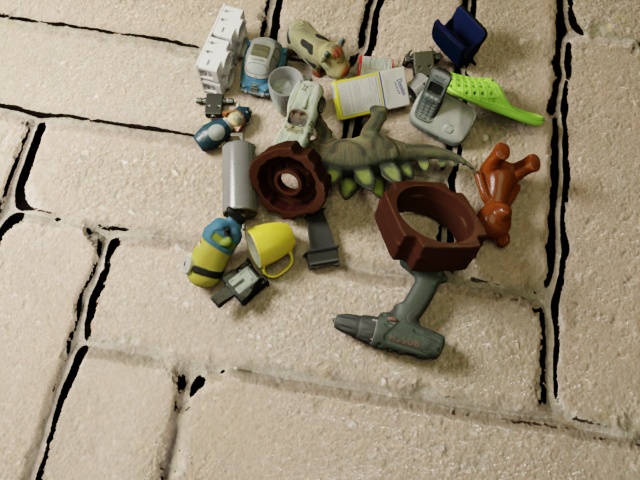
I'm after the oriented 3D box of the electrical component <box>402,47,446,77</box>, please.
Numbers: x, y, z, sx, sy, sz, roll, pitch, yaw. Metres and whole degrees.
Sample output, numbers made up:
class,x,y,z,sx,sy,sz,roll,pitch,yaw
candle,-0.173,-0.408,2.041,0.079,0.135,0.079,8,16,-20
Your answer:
class,x,y,z,sx,sy,sz,roll,pitch,yaw
electrical component,0.260,-0.445,1.350,0.102,0.045,0.078,-13,100,-3

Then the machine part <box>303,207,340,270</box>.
class,x,y,z,sx,sy,sz,roll,pitch,yaw
machine part,-0.002,-0.004,1.193,0.084,0.039,0.139,-9,73,1

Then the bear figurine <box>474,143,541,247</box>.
class,x,y,z,sx,sy,sz,roll,pitch,yaw
bear figurine,0.400,-0.094,1.188,0.120,0.132,0.196,19,65,-11

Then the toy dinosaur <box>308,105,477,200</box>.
class,x,y,z,sx,sy,sz,roll,pitch,yaw
toy dinosaur,0.114,-0.197,1.232,0.472,0.105,0.198,-4,79,7

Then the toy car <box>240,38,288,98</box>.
class,x,y,z,sx,sy,sz,roll,pitch,yaw
toy car,-0.142,-0.433,1.303,0.109,0.103,0.161,15,69,5

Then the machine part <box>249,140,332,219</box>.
class,x,y,z,sx,sy,sz,roll,pitch,yaw
machine part,-0.064,-0.130,1.166,0.179,0.179,0.056,20,37,5

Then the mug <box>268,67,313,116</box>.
class,x,y,z,sx,sy,sz,roll,pitch,yaw
mug,-0.071,-0.350,1.273,0.109,0.107,0.081,-29,76,-15

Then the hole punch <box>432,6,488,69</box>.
class,x,y,z,sx,sy,sz,roll,pitch,yaw
hole punch,0.331,-0.490,1.325,0.092,0.115,0.142,-37,77,-20

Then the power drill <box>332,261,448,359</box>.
class,x,y,z,sx,sy,sz,roll,pitch,yaw
power drill,0.166,0.135,1.128,0.232,0.086,0.207,23,68,7

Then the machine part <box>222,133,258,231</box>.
class,x,y,z,sx,sy,sz,roll,pitch,yaw
machine part,-0.181,-0.134,1.212,0.079,0.079,0.243,-2,70,-2

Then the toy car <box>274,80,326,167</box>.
class,x,y,z,sx,sy,sz,roll,pitch,yaw
toy car,-0.048,-0.253,1.192,0.074,0.056,0.201,21,93,25

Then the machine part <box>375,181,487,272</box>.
class,x,y,z,sx,sy,sz,roll,pitch,yaw
machine part,0.230,-0.029,1.138,0.201,0.087,0.201,0,47,-20

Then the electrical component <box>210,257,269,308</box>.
class,x,y,z,sx,sy,sz,roll,pitch,yaw
electrical component,-0.174,0.102,1.146,0.119,0.047,0.075,-43,76,-14

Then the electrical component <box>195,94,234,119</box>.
class,x,y,z,sx,sy,sz,roll,pitch,yaw
electrical component,-0.256,-0.323,1.303,0.094,0.021,0.063,3,71,-1

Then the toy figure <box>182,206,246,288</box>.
class,x,y,z,sx,sy,sz,roll,pitch,yaw
toy figure,-0.219,0.019,1.133,0.089,0.082,0.180,39,95,11

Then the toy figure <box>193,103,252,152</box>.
class,x,y,z,sx,sy,sz,roll,pitch,yaw
toy figure,-0.223,-0.266,1.267,0.154,0.064,0.058,-37,45,-10

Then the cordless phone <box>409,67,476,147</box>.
class,x,y,z,sx,sy,sz,roll,pitch,yaw
cordless phone,0.295,-0.312,1.229,0.147,0.184,0.089,30,69,9

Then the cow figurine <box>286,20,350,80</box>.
class,x,y,z,sx,sy,sz,roll,pitch,yaw
cow figurine,-0.001,-0.461,1.303,0.085,0.127,0.195,-42,75,-11
